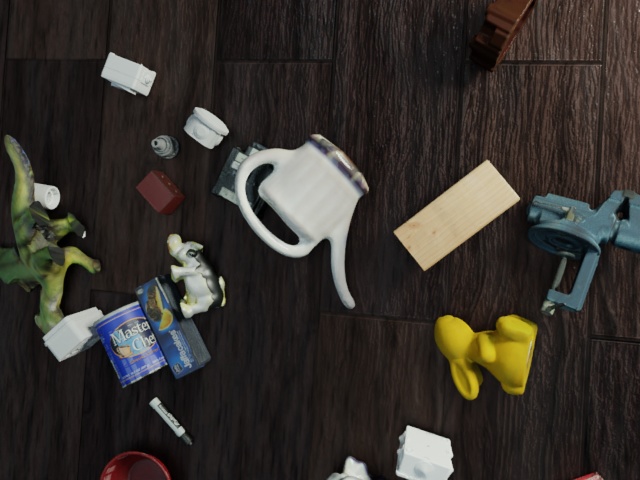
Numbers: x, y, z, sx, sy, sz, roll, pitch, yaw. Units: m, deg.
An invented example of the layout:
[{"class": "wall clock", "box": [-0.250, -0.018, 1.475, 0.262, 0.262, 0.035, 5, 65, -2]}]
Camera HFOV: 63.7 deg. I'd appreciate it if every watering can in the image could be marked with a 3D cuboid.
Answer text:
[{"class": "watering can", "box": [0.003, -0.049, 0.974, 0.225, 0.104, 0.345, -46, 103, -3]}]

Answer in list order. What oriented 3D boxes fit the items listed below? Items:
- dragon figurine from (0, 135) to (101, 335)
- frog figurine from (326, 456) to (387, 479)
[{"class": "dragon figurine", "box": [-0.617, 0.013, 1.073, 0.241, 0.123, 0.410, -25, 92, 21]}, {"class": "frog figurine", "box": [0.066, 0.478, 0.917, 0.122, 0.159, 0.138, -38, 83, 9]}]
